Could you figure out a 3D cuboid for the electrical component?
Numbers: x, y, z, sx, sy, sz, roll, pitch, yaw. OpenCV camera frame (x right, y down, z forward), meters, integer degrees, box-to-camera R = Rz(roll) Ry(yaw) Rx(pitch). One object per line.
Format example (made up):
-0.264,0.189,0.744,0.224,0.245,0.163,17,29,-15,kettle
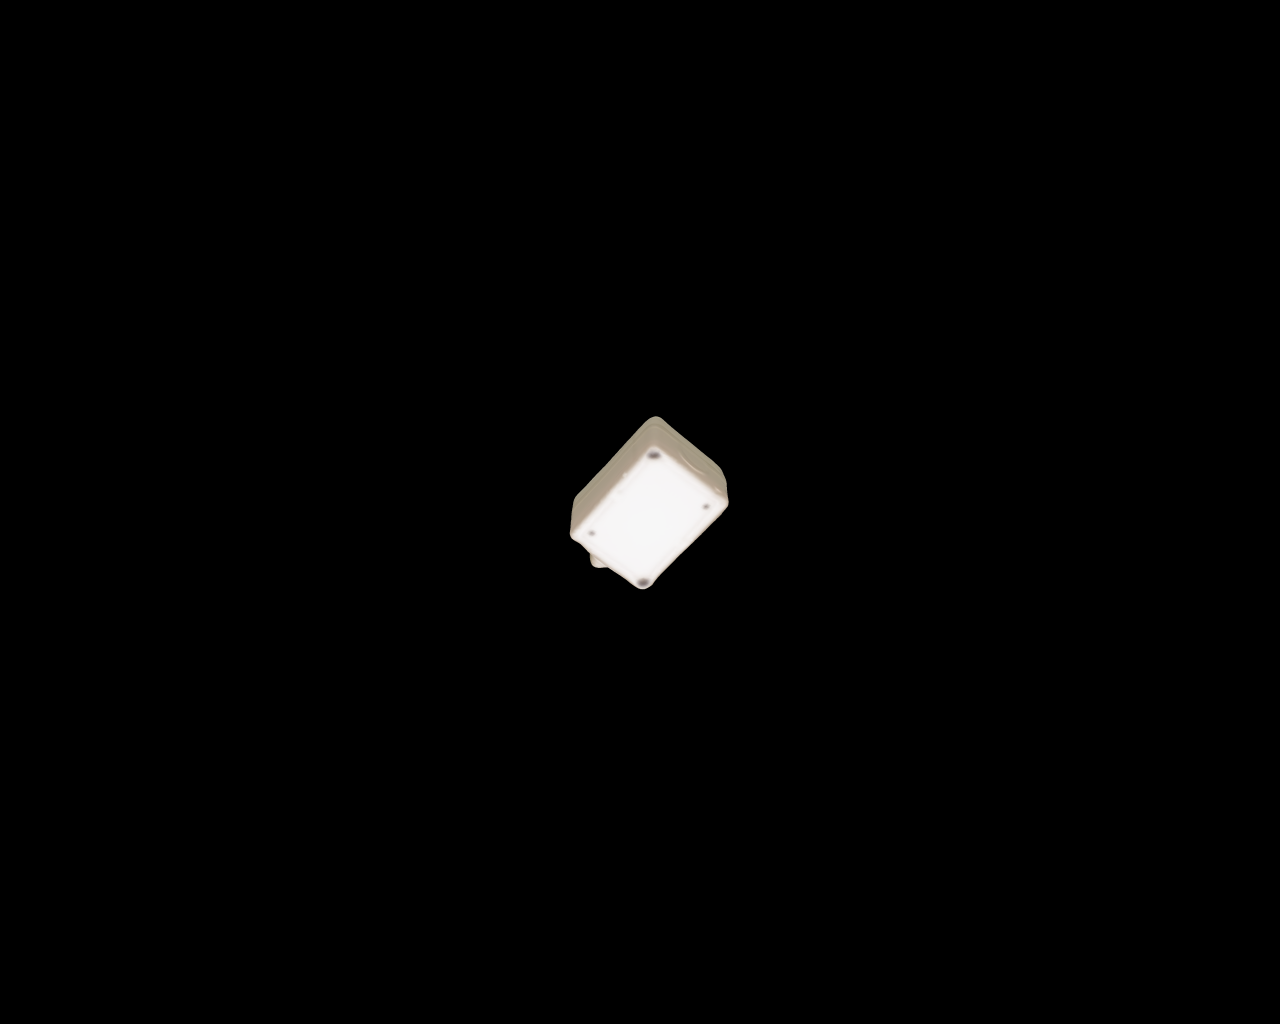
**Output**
0.001,-0.003,0.650,0.061,0.096,0.061,38,20,-16,electrical component
